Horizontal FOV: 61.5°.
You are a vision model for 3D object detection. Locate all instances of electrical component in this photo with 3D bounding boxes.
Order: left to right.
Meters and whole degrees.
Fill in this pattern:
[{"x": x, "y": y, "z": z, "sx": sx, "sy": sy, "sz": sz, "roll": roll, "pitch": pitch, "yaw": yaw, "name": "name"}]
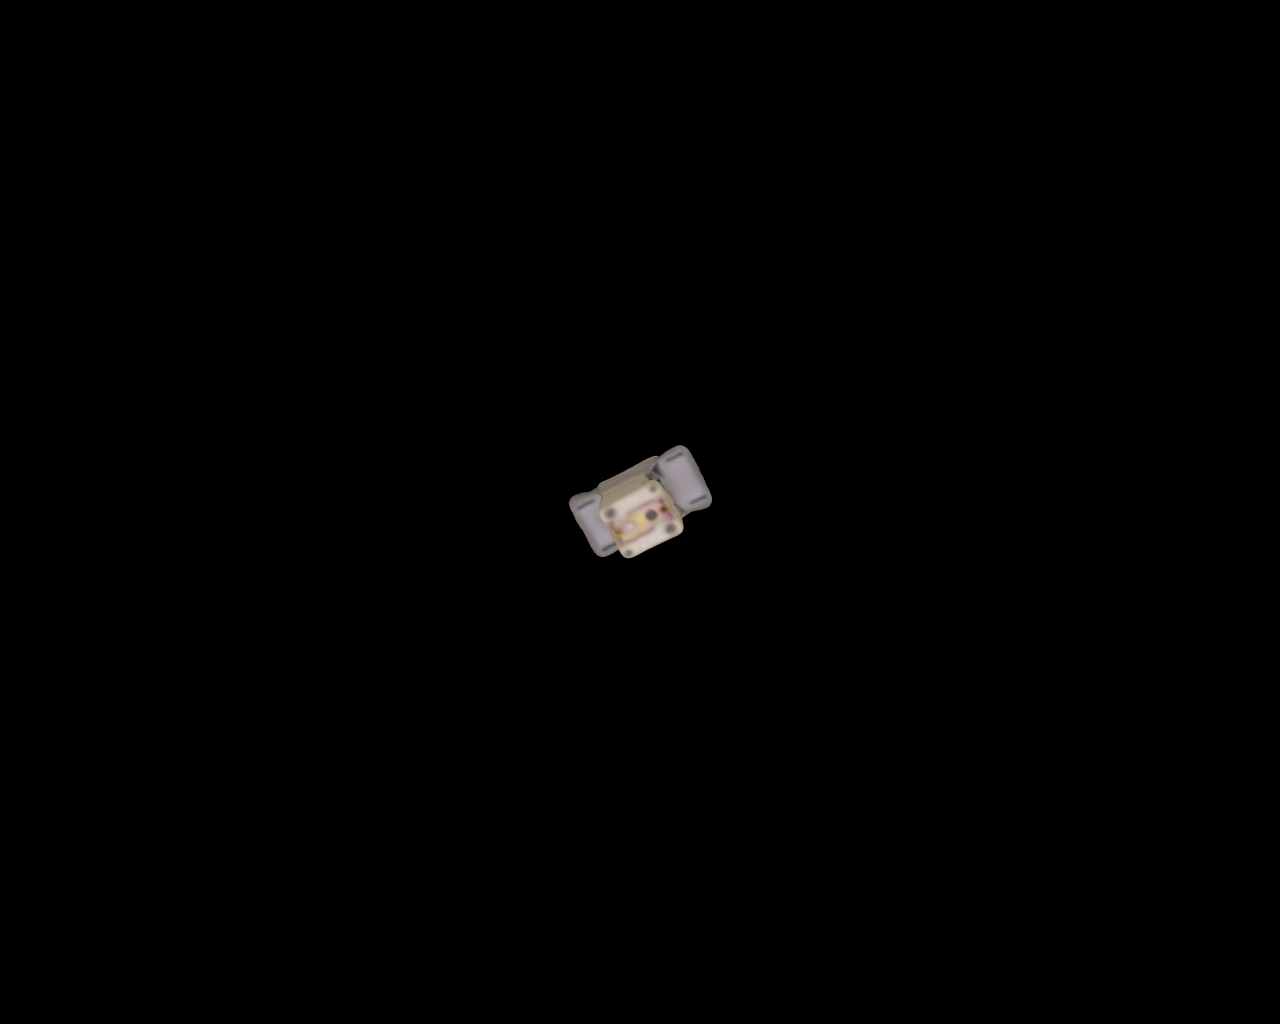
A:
[{"x": 0.001, "y": -0.003, "z": 0.650, "sx": 0.081, "sy": 0.042, "sz": 0.064, "roll": -27, "pitch": 14, "yaw": 7, "name": "electrical component"}]
